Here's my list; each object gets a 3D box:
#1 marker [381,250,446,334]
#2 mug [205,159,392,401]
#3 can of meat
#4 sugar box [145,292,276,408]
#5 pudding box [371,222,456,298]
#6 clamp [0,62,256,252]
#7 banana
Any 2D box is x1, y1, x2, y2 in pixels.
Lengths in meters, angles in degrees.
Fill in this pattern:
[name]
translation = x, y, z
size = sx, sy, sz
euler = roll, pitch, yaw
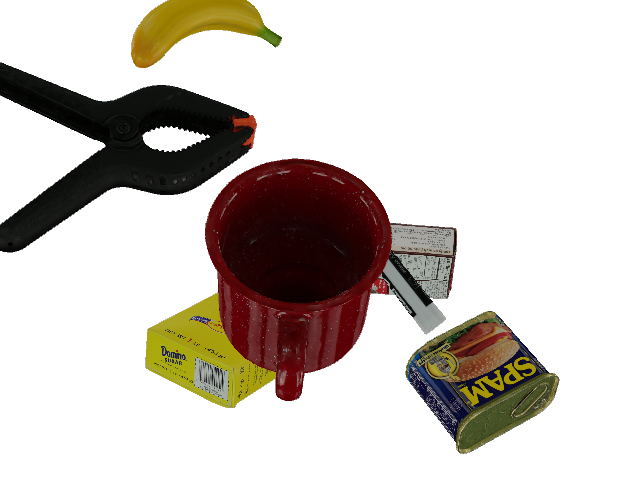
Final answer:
[marker]
translation = 0.045, 0.014, 0.759
size = 0.020, 0.121, 0.020
euler = -37, -7, -6
[mug]
translation = -0.013, 0.028, 0.555
size = 0.093, 0.117, 0.081
euler = 1, -34, -3
[can of meat]
translation = 0.135, 0.117, 0.904
size = 0.102, 0.057, 0.084
euler = -24, 52, -19
[sugar box]
translation = -0.058, 0.077, 0.920
size = 0.093, 0.048, 0.175
euler = 21, 31, 27
[pudding box]
translation = 0.079, 0.020, 1.079
size = 0.113, 0.039, 0.090
euler = 3, -32, 3
[clamp]
translation = -0.151, -0.064, 0.793
size = 0.209, 0.164, 0.036
euler = 0, -31, -11
[banana]
translation = -0.117, -0.206, 1.014
size = 0.070, 0.037, 0.197
euler = 45, 39, 19
